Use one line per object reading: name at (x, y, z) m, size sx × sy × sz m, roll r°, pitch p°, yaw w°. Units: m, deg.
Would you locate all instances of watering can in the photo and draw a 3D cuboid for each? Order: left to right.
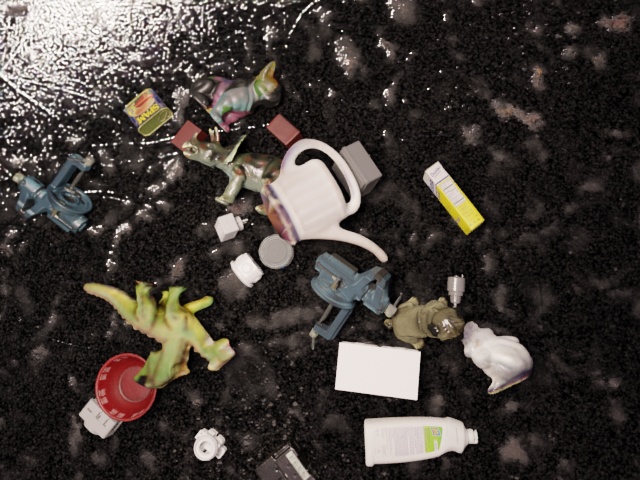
watering can at (0.004, -0.060, 1.194) m, size 0.225 × 0.104 × 0.347 m, roll -29°, pitch 93°, yaw -10°

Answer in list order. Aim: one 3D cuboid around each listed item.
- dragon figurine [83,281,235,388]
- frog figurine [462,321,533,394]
dragon figurine at (-0.397, 0.232, 1.246) m, size 0.410 × 0.120 × 0.246 m, roll 3°, pitch 73°, yaw 8°
frog figurine at (0.394, 0.248, 1.156) m, size 0.138 × 0.120 × 0.162 m, roll -14°, pitch 68°, yaw -28°
